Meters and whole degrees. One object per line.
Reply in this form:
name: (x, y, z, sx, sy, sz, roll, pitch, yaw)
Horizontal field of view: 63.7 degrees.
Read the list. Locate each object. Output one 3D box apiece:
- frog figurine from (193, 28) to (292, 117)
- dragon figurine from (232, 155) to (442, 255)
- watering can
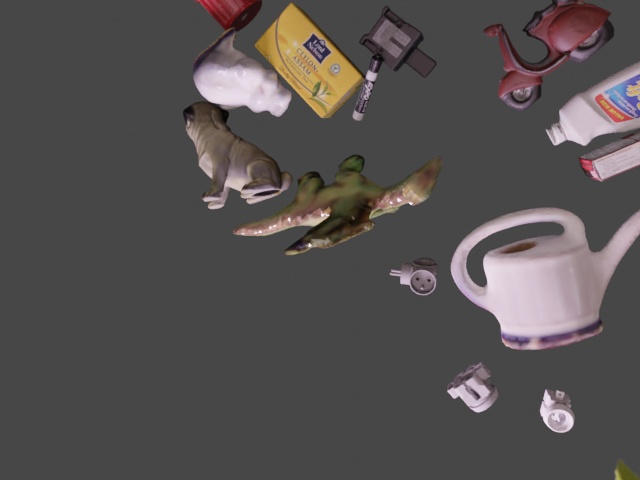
frog figurine: (-0.134, -0.263, 0.881, 0.158, 0.125, 0.135, 50, 143, -9)
dragon figurine: (0.003, -0.041, 0.823, 0.408, 0.246, 0.121, -21, 101, 16)
watering can: (0.388, 0.052, 0.803, 0.346, 0.105, 0.223, -12, 99, 17)
